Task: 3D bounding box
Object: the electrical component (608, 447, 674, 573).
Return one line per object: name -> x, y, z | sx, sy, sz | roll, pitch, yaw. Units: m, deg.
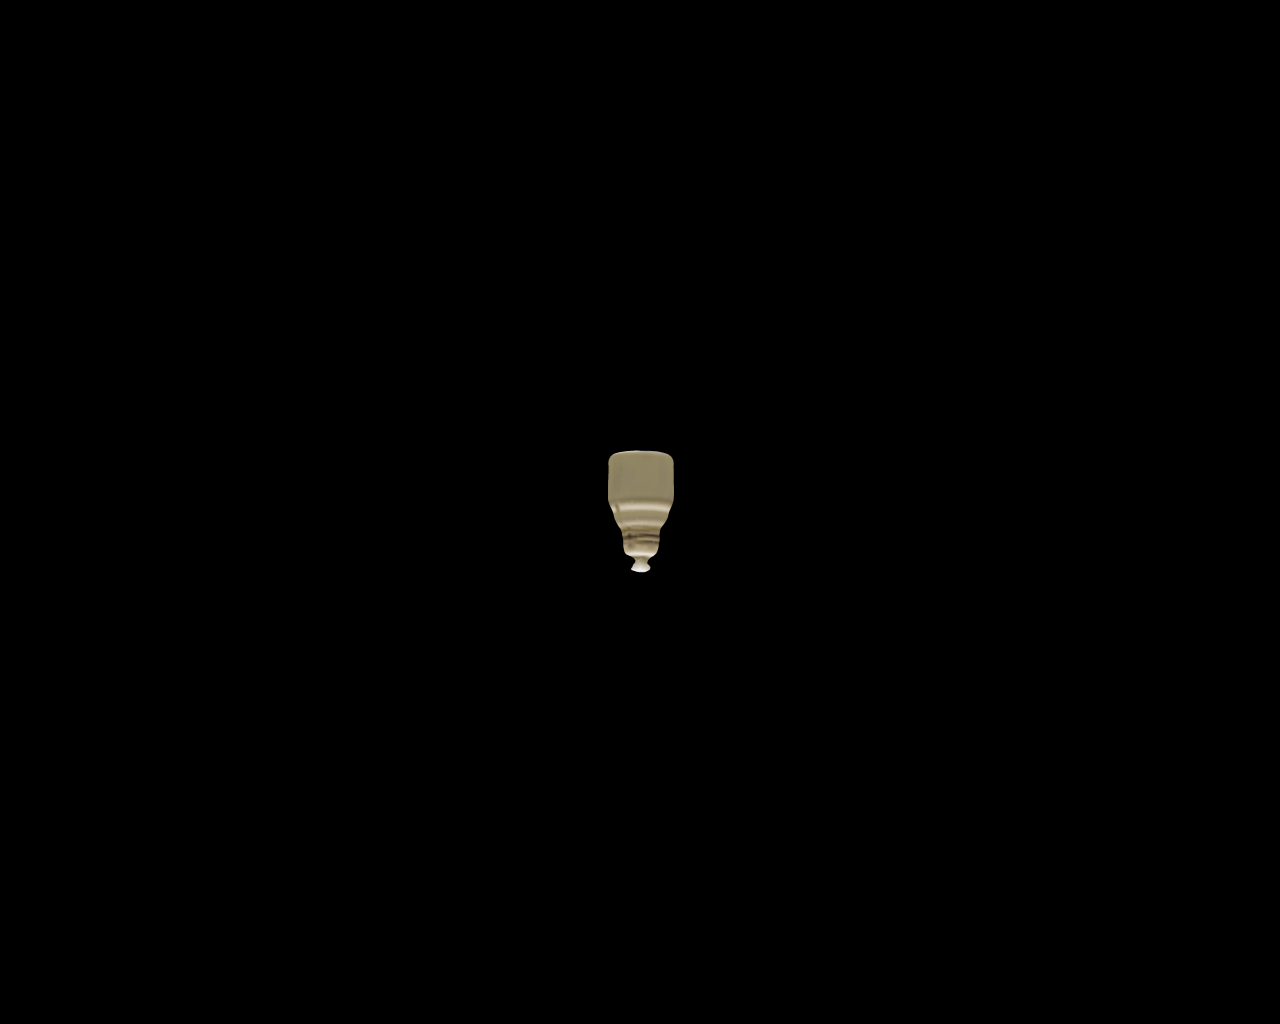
electrical component -> 0.001, -0.003, 0.650 | 0.040, 0.078, 0.040 | 0, -7, 0
